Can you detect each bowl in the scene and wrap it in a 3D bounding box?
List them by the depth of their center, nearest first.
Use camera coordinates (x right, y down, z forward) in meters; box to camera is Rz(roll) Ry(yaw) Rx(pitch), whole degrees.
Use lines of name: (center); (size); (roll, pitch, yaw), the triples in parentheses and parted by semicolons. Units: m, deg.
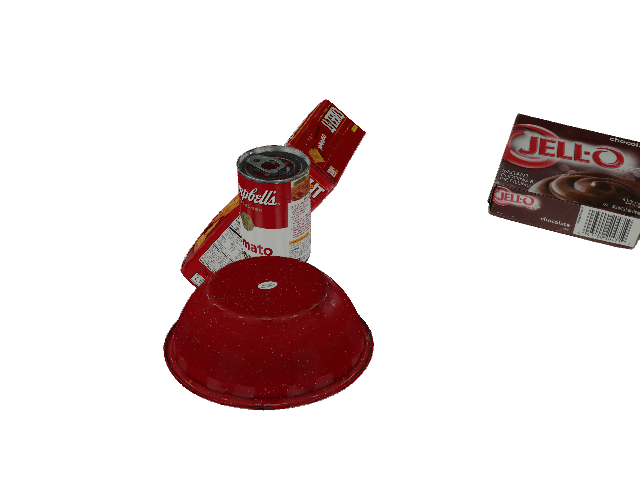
bowl: (-0.039, 0.057, 0.808); (0.162, 0.055, 0.162); (0, 29, 0)

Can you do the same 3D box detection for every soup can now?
soup can: (-0.043, -0.029, 1.001); (0.068, 0.102, 0.068); (0, 33, 0)

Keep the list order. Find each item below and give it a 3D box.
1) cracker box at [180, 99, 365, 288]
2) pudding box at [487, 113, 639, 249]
cracker box: (-0.055, -0.045, 1.213); (0.214, 0.072, 0.164); (-46, 8, 28)
pudding box: (0.192, -0.046, 0.809); (0.113, 0.039, 0.090); (16, 47, 10)
